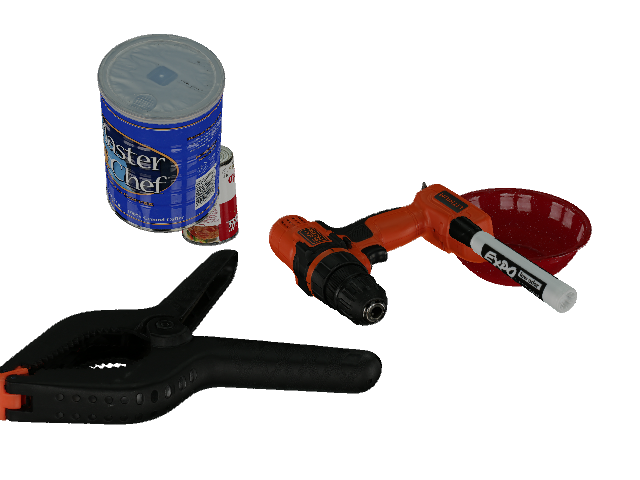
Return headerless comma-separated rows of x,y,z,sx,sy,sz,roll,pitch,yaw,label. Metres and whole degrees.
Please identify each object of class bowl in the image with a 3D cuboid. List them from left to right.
0.206,0.002,1.145,0.162,0.055,0.162,-1,30,0,bowl

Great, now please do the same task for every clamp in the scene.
-0.092,0.059,0.625,0.209,0.036,0.165,-9,29,-29,clamp

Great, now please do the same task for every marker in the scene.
0.133,0.014,0.760,0.020,0.020,0.121,0,27,-37,marker

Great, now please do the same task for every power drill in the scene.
0.066,0.009,1.001,0.187,0.057,0.185,-14,30,-23,power drill

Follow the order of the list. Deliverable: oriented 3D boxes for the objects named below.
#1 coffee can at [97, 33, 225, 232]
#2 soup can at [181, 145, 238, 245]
-0.135,-0.090,0.914,0.102,0.103,0.140,0,-39,-8,coffee can
-0.133,-0.054,1.252,0.068,0.102,0.068,-1,29,0,soup can
